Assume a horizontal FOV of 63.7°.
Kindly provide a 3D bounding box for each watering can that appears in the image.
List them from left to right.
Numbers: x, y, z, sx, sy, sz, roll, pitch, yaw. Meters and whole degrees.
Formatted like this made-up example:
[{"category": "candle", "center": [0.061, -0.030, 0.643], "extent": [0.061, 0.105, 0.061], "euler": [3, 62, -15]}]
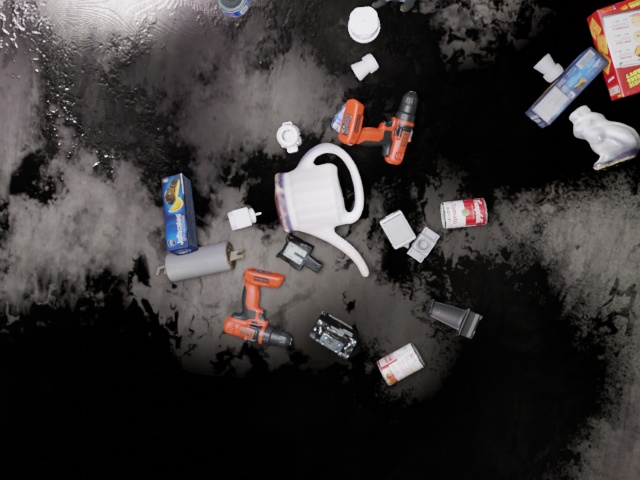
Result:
[{"category": "watering can", "center": [0.004, -0.065, 1.292], "extent": [0.224, 0.104, 0.347], "euler": [-9, 91, 7]}]

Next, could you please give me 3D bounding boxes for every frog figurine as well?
[{"category": "frog figurine", "center": [0.672, -0.252, 1.215], "extent": [0.138, 0.121, 0.160], "euler": [-13, 81, -26]}]
